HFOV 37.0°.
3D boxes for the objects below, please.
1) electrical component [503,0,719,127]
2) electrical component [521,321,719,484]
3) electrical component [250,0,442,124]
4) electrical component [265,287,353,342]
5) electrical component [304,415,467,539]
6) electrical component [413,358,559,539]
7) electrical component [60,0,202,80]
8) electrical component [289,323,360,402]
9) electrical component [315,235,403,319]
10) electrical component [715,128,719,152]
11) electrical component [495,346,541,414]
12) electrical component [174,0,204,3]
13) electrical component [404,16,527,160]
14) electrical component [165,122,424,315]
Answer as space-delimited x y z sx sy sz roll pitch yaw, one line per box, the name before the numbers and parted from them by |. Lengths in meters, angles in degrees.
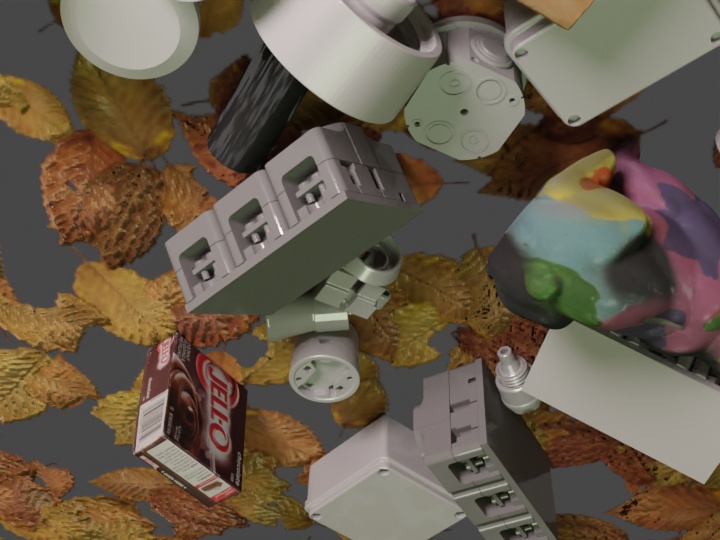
electrical component | 0.149 -0.147 0.634 0.113 0.057 0.078 -29 125 27
electrical component | 0.210 0.077 0.796 0.150 0.061 0.089 27 134 12
electrical component | -0.002 -0.143 0.613 0.108 0.108 0.060 31 121 -24
electrical component | -0.038 0.030 0.819 0.065 0.044 0.044 -4 133 0
electrical component | 0.025 0.195 0.958 0.109 0.056 0.109 33 126 -25
electrical component | 0.106 0.160 0.898 0.062 0.089 0.150 -20 129 20
electrical component | -0.133 -0.159 0.640 0.080 0.051 0.080 1 133 1
electrical component | -0.027 0.069 0.849 0.055 0.047 0.055 1 133 1
electrical component | 0.000 0.000 0.786 0.066 0.048 0.055 22 138 -16
electrical component | 0.262 -0.089 0.685 0.066 0.048 0.055 -17 161 -44
electrical component | 0.125 0.086 0.867 0.035 0.035 0.061 -15 127 16
electrical component | -0.078 -0.198 0.571 0.099 0.064 0.099 17 121 29
electrical component | 0.065 -0.113 0.672 0.080 0.051 0.080 2 134 2
electrical component | -0.048 -0.032 0.729 0.150 0.061 0.089 -34 159 29
